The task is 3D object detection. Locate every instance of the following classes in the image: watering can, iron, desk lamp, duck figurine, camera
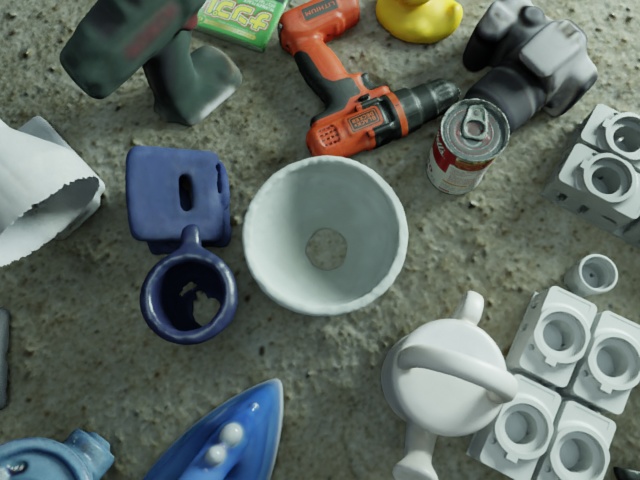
[{"bbox_3d":[0.111,0.129,0.504,0.101,0.194,0.173,0,75,1],"label":"watering can"},{"bbox_3d":[-0.115,0.233,0.508,0.118,0.141,0.258,31,78,9],"label":"iron"},{"bbox_3d":[-0.297,-0.064,0.551,0.118,0.213,0.203,-44,79,-9],"label":"desk lamp"},{"bbox_3d":[0.119,-0.285,0.669,0.104,0.086,0.077,21,77,6],"label":"duck figurine"},{"bbox_3d":[0.212,-0.187,0.634,0.137,0.101,0.143,-40,78,-9],"label":"camera"}]

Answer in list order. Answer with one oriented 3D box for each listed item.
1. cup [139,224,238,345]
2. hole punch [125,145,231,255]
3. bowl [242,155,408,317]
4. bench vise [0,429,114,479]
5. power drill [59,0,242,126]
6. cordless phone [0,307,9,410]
[{"bbox_3d":[-0.124,0.050,0.580,0.091,0.095,0.118,-4,75,0],"label":"cup"},{"bbox_3d":[-0.147,-0.046,0.608,0.101,0.091,0.108,-8,75,-1],"label":"hole punch"},{"bbox_3d":[0.006,0.002,0.601,0.167,0.075,0.167,0,75,1],"label":"bowl"},{"bbox_3d":[-0.267,0.261,0.462,0.121,0.220,0.207,16,76,5],"label":"bench vise"},{"bbox_3d":[-0.145,-0.214,0.591,0.075,0.208,0.230,44,80,11],"label":"power drill"},{"bbox_3d":[-0.375,0.107,0.522,0.094,0.185,0.147,-11,75,-2],"label":"cordless phone"}]
